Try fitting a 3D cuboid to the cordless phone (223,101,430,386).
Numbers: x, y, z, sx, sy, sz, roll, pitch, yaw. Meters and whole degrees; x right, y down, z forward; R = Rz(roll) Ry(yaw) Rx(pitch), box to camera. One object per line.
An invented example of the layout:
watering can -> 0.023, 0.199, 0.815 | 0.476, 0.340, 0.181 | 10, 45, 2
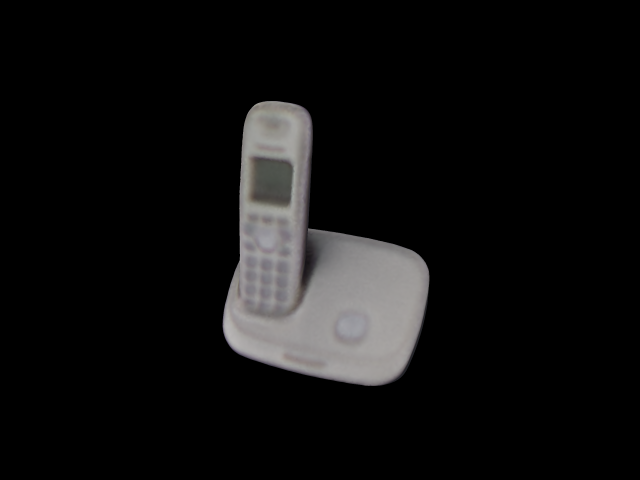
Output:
cordless phone -> 0.004, 0.001, 0.400 | 0.147, 0.185, 0.094 | 8, 26, 18
